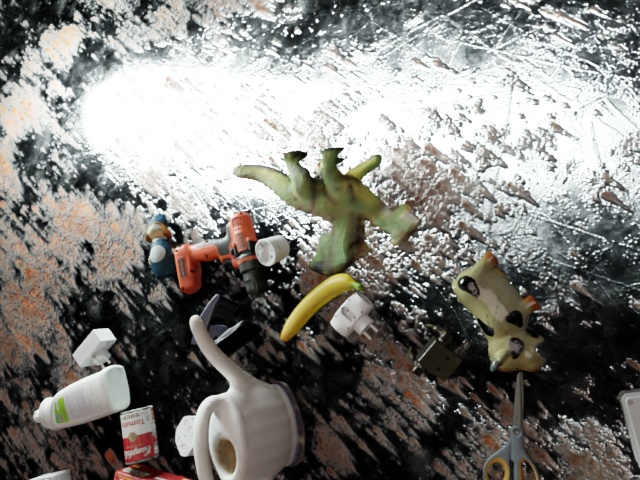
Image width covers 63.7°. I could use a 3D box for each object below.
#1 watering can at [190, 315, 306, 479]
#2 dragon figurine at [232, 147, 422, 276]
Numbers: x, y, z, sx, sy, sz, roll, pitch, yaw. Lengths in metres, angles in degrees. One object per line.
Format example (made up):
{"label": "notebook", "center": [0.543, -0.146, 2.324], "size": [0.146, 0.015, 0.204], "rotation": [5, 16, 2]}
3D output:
{"label": "watering can", "center": [-0.134, 0.303, 0.926], "size": [0.103, 0.224, 0.351], "rotation": [-20, 74, 37]}
{"label": "dragon figurine", "center": [0.003, -0.051, 1.004], "size": [0.409, 0.122, 0.243], "rotation": [-3, 88, 30]}
